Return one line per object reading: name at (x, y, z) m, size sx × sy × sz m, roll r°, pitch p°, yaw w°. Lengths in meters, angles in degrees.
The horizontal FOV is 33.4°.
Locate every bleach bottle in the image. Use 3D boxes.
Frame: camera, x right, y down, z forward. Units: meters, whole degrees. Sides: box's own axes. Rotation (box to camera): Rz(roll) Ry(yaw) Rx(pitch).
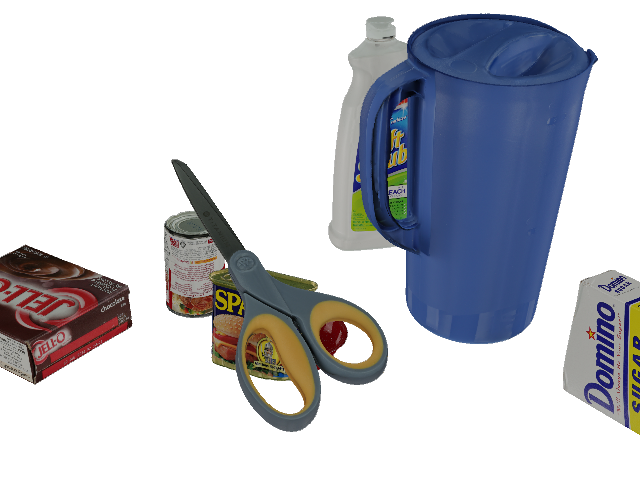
bleach bottle at (0.057, -0.116, 1.163) m, size 0.102 × 0.251 × 0.068 m, roll -6°, pitch 25°, yaw -8°

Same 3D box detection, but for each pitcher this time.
pitcher at (0.116, -0.041, 0.823) m, size 0.149 × 0.243 × 0.144 m, roll 12°, pitch 34°, yaw 16°

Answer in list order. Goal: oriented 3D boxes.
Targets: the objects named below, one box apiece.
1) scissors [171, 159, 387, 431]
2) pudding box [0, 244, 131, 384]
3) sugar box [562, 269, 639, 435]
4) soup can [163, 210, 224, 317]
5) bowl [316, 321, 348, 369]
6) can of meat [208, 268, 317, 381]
scissors at (-0.024, 0.020, 0.635) m, size 0.096 × 0.202 × 0.016 m, roll -9°, pitch -36°, yaw -12°
pudding box at (-0.201, 0.048, 0.739) m, size 0.114 × 0.039 × 0.089 m, roll 16°, pitch 31°, yaw 34°
sugar box at (0.247, 0.096, 0.720) m, size 0.048 × 0.093 × 0.176 m, roll -16°, pitch 30°, yaw -38°
soup can at (-0.140, 0.026, 1.194) m, size 0.068 × 0.102 × 0.068 m, roll 2°, pitch 25°, yaw -1°
bowl at (-0.048, 0.132, 1.363) m, size 0.162 × 0.055 × 0.162 m, roll 5°, pitch 23°, yaw -2°
can of meat at (-0.054, 0.075, 0.973) m, size 0.102 × 0.084 × 0.057 m, roll 12°, pitch 17°, yaw 36°
